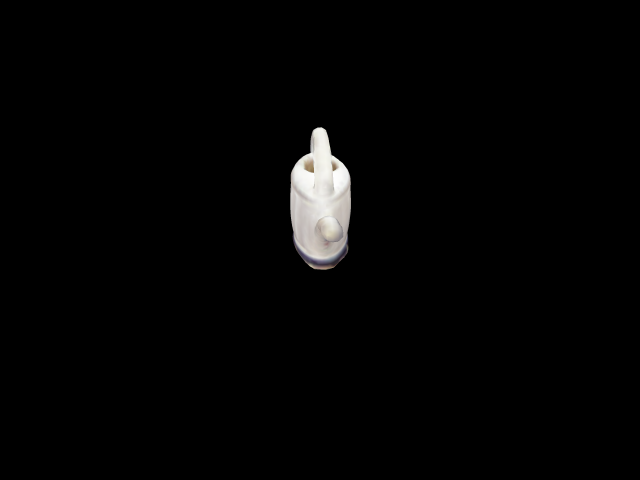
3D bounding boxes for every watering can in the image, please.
[{"bbox_3d":[0.003,-0.043,0.850,0.104,0.219,0.356,-2,37,-2],"label":"watering can"}]
